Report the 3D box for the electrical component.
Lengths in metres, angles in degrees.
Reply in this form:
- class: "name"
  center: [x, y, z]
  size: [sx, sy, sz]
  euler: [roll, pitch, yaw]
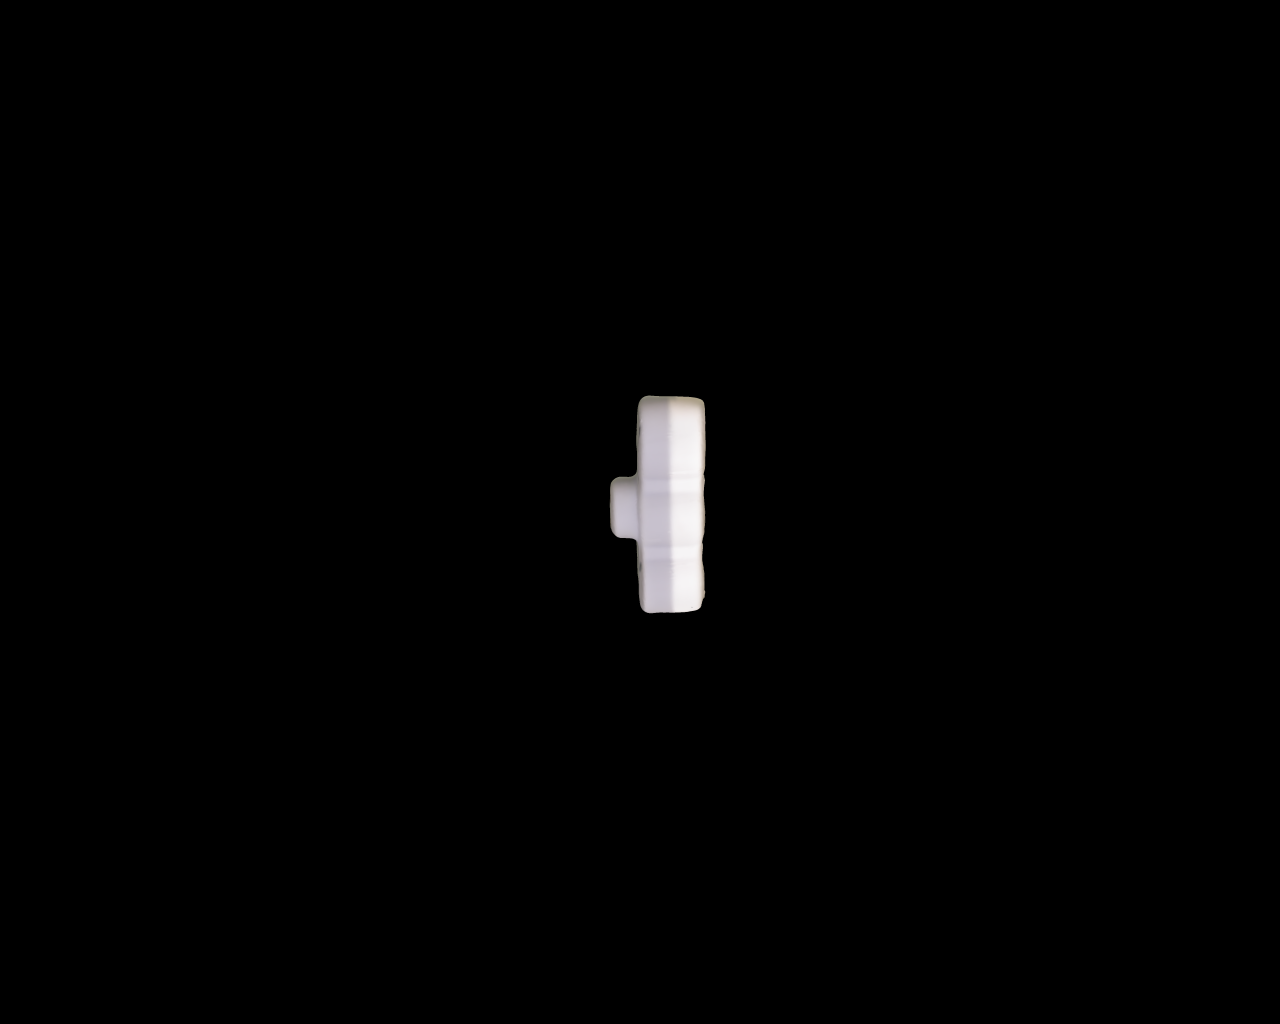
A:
- class: "electrical component"
  center: [0.001, -0.003, 0.650]
  size: [0.074, 0.138, 0.052]
  euler: [0, 24, 0]
